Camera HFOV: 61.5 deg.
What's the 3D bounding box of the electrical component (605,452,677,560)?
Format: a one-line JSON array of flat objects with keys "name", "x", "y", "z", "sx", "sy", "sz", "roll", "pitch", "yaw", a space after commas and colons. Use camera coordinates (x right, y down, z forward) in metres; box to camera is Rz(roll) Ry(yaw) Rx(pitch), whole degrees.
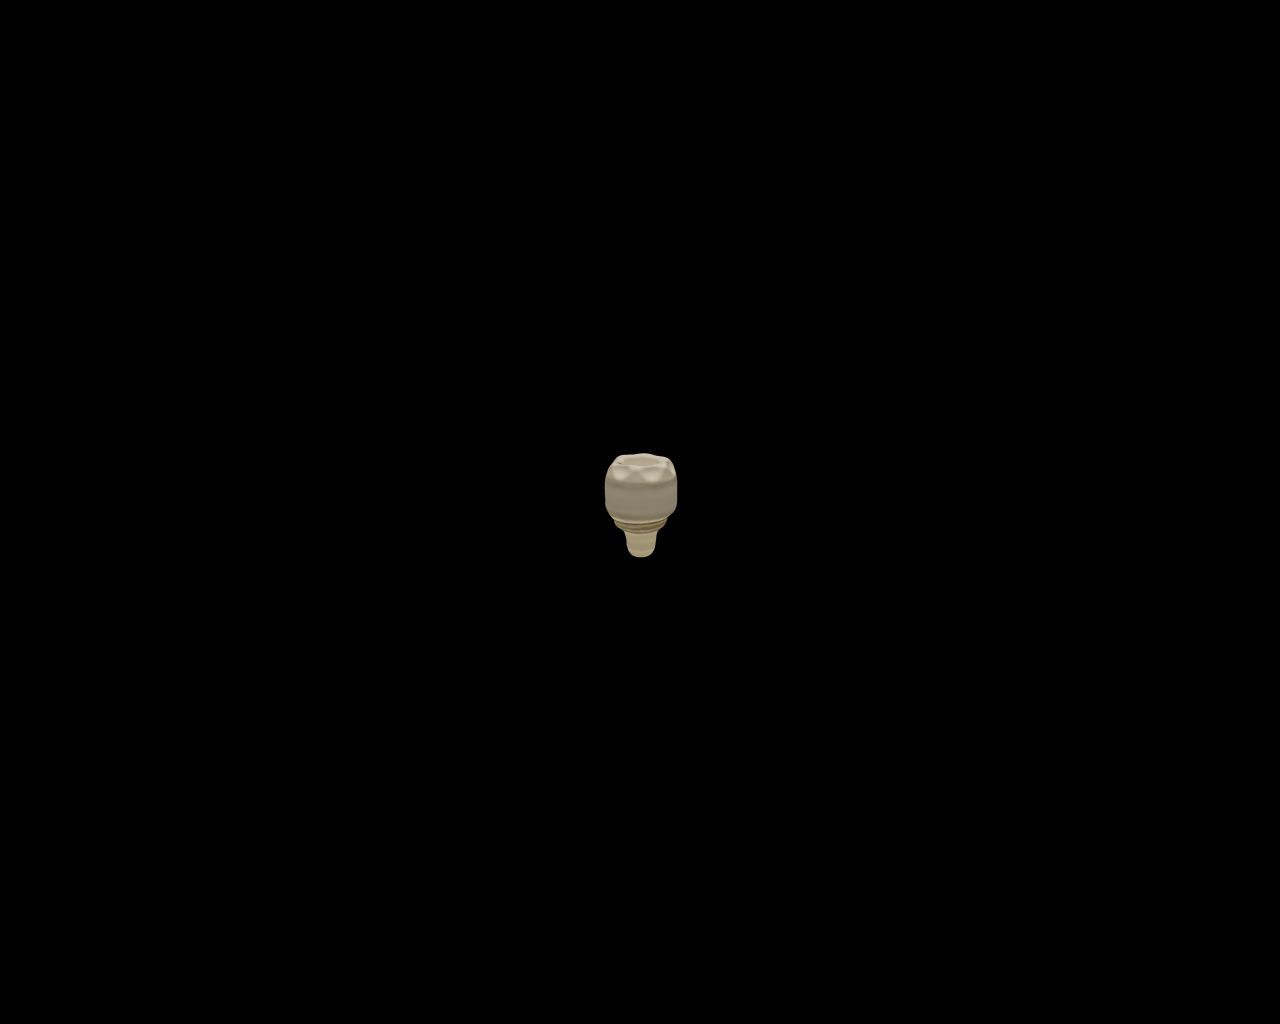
[{"name": "electrical component", "x": 0.001, "y": -0.003, "z": 0.650, "sx": 0.043, "sy": 0.062, "sz": 0.043, "roll": 0, "pitch": 18, "yaw": 0}]
